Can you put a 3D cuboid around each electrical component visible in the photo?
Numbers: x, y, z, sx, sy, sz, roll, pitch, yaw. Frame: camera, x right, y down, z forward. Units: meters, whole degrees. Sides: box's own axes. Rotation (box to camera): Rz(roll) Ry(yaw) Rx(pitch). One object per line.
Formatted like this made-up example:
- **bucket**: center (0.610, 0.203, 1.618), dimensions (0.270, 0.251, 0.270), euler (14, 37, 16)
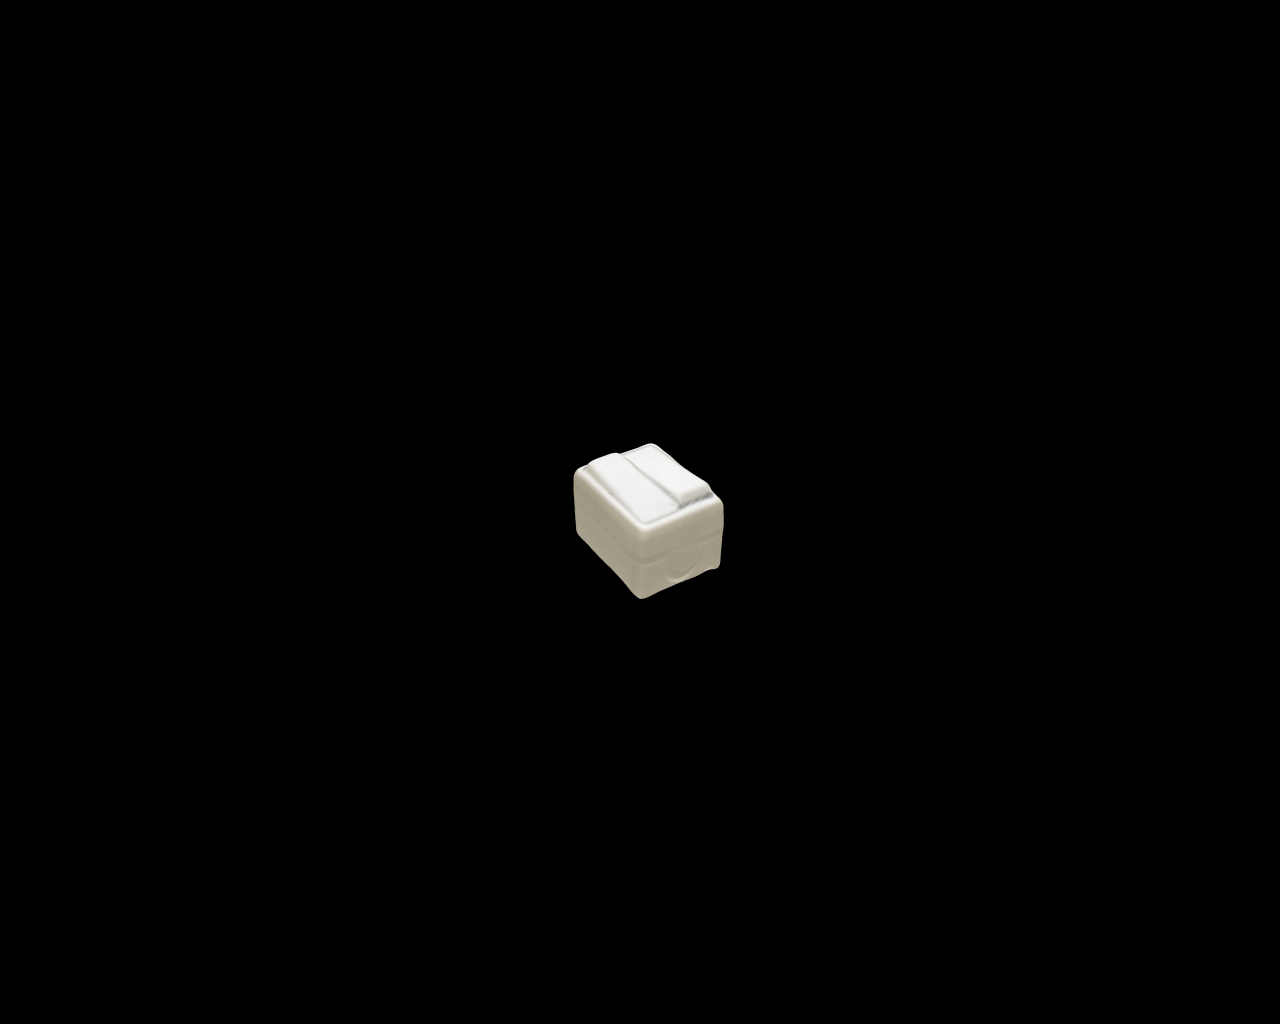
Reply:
- **electrical component**: center (0.001, -0.003, 0.650), dimensions (0.062, 0.061, 0.096), euler (-20, 41, -25)
